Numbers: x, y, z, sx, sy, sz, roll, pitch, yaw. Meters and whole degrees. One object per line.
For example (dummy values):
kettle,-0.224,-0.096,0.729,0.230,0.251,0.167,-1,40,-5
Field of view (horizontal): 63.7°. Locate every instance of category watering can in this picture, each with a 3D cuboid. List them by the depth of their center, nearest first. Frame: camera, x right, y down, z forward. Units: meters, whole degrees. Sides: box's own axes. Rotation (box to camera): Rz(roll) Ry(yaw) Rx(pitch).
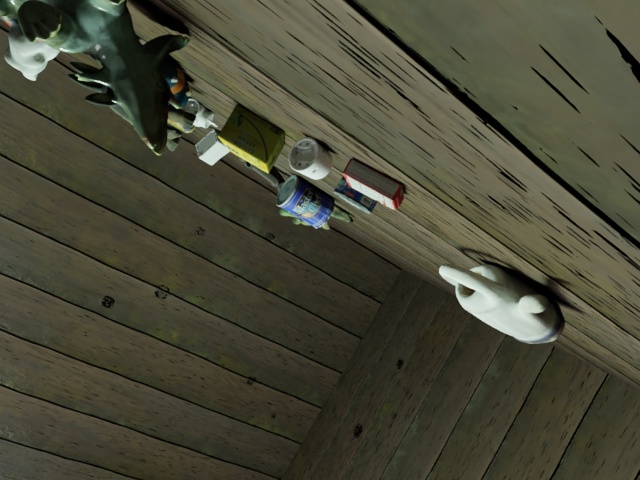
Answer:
watering can,0.352,0.118,0.939,0.223,0.104,0.349,29,0,-16

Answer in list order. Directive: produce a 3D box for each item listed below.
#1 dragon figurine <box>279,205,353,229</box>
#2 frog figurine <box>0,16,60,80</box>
dragon figurine,0.005,-0.089,1.771,0.244,0.123,0.406,20,-6,38
frog figurine,-0.553,-0.376,1.005,0.123,0.155,0.141,1,45,-18
